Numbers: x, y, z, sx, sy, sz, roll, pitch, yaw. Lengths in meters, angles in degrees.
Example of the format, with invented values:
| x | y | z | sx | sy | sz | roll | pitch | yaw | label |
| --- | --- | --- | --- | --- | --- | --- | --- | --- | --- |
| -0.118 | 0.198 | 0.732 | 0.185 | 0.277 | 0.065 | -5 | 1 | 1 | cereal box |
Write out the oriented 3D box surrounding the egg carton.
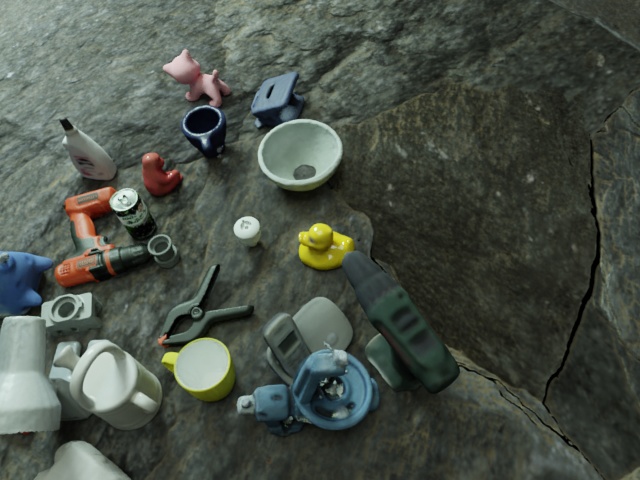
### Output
| x | y | z | sx | sy | sz | roll | pitch | yaw | label |
| --- | --- | --- | --- | --- | --- | --- | --- | --- | --- |
| -0.353 | 0.375 | 0.858 | 0.150 | 0.069 | 0.107 | 26 | 65 | 20 | egg carton |

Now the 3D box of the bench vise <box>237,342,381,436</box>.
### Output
| x | y | z | sx | sy | sz | roll | pitch | yaw | label |
| --- | --- | --- | --- | --- | --- | --- | --- | --- | --- |
| -0.015 | 0.225 | 0.822 | 0.207 | 0.220 | 0.121 | -26 | 59 | -9 | bench vise |

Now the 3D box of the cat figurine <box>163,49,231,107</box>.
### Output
| x | y | z | sx | sy | sz | roll | pitch | yaw | label |
| --- | --- | --- | --- | --- | --- | --- | --- | --- | --- |
| -0.275 | -0.366 | 1.272 | 0.127 | 0.118 | 0.067 | 15 | 62 | 15 | cat figurine |

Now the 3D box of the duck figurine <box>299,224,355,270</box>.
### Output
| x | y | z | sx | sy | sz | roll | pitch | yaw | label |
| --- | --- | --- | --- | --- | --- | --- | --- | --- | --- |
| 0.009 | 0.004 | 1.033 | 0.104 | 0.086 | 0.077 | -1 | 59 | 6 | duck figurine |

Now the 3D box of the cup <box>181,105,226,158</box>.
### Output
| x | y | z | sx | sy | sz | roll | pitch | yaw | label |
| --- | --- | --- | --- | --- | --- | --- | --- | --- | --- |
| -0.228 | -0.206 | 1.182 | 0.091 | 0.095 | 0.117 | -14 | 58 | -2 | cup |

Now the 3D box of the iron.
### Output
| x | y | z | sx | sy | sz | roll | pitch | yaw | label |
| --- | --- | --- | --- | --- | --- | --- | --- | --- | --- |
| -0.635 | 0.064 | 1.038 | 0.258 | 0.142 | 0.118 | -3 | 59 | 5 | iron |

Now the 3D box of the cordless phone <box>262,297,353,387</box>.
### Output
| x | y | z | sx | sy | sz | roll | pitch | yaw | label |
| --- | --- | --- | --- | --- | --- | --- | --- | --- | --- |
| -0.023 | 0.144 | 0.893 | 0.094 | 0.185 | 0.148 | 31 | 67 | 23 | cordless phone |

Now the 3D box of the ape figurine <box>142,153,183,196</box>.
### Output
| x | y | z | sx | sy | sz | roll | pitch | yaw | label |
| --- | --- | --- | --- | --- | --- | --- | --- | --- | --- |
| -0.328 | -0.140 | 1.155 | 0.077 | 0.092 | 0.076 | 38 | 70 | 25 | ape figurine |

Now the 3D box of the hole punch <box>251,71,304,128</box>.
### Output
| x | y | z | sx | sy | sz | roll | pitch | yaw | label |
| --- | --- | --- | --- | --- | --- | --- | --- | --- | --- |
| -0.095 | -0.302 | 1.228 | 0.101 | 0.091 | 0.109 | 9 | 60 | 12 | hole punch |

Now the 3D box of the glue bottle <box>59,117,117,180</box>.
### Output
| x | y | z | sx | sy | sz | roll | pitch | yaw | label |
| --- | --- | --- | --- | --- | --- | --- | --- | --- | --- |
| -0.479 | -0.186 | 1.153 | 0.078 | 0.173 | 0.037 | 4 | 59 | 9 | glue bottle |

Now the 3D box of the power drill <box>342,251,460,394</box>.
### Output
| x | y | z | sx | sy | sz | roll | pitch | yaw | label |
| --- | --- | --- | --- | --- | --- | --- | --- | --- | --- |
| 0.113 | 0.142 | 0.865 | 0.076 | 0.209 | 0.229 | -35 | 61 | -14 | power drill |

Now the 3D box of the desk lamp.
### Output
| x | y | z | sx | sy | sz | roll | pitch | yaw | label |
| --- | --- | --- | --- | --- | --- | --- | --- | --- | --- |
| -0.428 | 0.217 | 0.878 | 0.118 | 0.214 | 0.203 | -4 | 58 | 5 | desk lamp |

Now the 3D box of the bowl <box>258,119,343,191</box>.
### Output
| x | y | z | sx | sy | sz | roll | pitch | yaw | label |
| --- | --- | --- | --- | --- | --- | --- | --- | --- | --- |
| -0.036 | -0.156 | 1.142 | 0.167 | 0.075 | 0.167 | -3 | 59 | 5 | bowl |

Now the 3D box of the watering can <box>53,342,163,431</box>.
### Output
| x | y | z | sx | sy | sz | roll | pitch | yaw | label |
| --- | --- | --- | --- | --- | --- | --- | --- | --- | --- |
| -0.329 | 0.218 | 0.878 | 0.172 | 0.194 | 0.101 | 1 | 59 | 8 | watering can |
